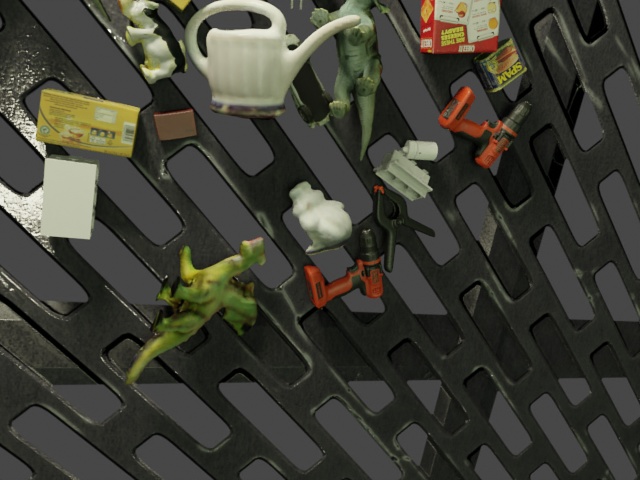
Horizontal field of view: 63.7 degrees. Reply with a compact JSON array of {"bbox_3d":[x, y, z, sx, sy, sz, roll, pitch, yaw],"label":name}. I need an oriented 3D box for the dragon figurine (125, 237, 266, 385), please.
[{"bbox_3d":[-0.245,0.161,1.147,0.241,0.124,0.407,22,100,-31],"label":"dragon figurine"}]

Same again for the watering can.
[{"bbox_3d":[-0.099,-0.339,0.986,0.348,0.106,0.220,8,116,12],"label":"watering can"}]

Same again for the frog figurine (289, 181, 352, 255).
[{"bbox_3d":[0.003,-0.058,1.151,0.139,0.122,0.158,-26,107,-44],"label":"frog figurine"}]
